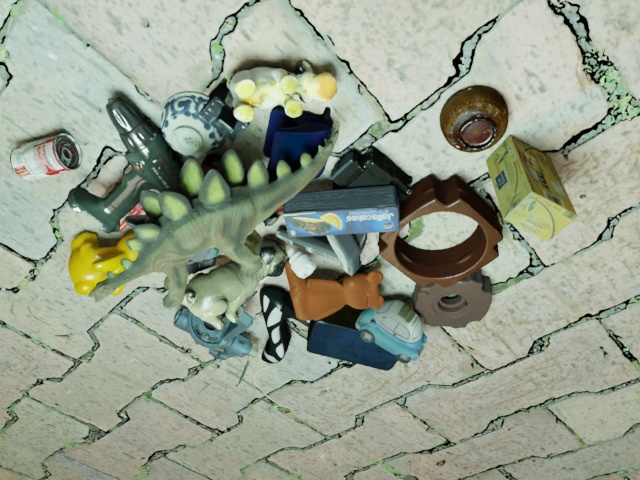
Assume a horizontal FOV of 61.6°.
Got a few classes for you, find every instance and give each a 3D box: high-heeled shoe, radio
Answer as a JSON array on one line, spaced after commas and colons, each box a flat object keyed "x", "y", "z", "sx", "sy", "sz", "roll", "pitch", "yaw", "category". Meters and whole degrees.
[{"x": -0.126, "y": 0.207, "z": 1.276, "sx": 0.145, "sy": 0.086, "sz": 0.248, "roll": 35, "pitch": 130, "yaw": -9, "category": "high-heeled shoe"}, {"x": 0.086, "y": 0.228, "z": 1.274, "sx": 0.230, "sy": 0.073, "sz": 0.131, "roll": 15, "pitch": 133, "yaw": -6, "category": "radio"}]

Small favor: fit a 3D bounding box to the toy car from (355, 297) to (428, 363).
[{"x": 0.166, "y": 0.186, "z": 1.175, "sx": 0.162, "sy": 0.109, "sz": 0.102, "roll": 34, "pitch": 135, "yaw": 16, "category": "toy car"}]

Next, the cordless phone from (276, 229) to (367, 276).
[{"x": -0.002, "y": -0.003, "z": 1.050, "sx": 0.184, "sy": 0.088, "sz": 0.146, "roll": 16, "pitch": 166, "yaw": 9, "category": "cordless phone"}]

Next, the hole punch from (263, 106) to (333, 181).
[{"x": -0.038, "y": -0.157, "z": 0.927, "sx": 0.116, "sy": 0.092, "sz": 0.142, "roll": 9, "pitch": 129, "yaw": -8, "category": "hole punch"}]

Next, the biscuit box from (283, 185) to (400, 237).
[{"x": 0.040, "y": -0.050, "z": 0.954, "sx": 0.203, "sy": 0.063, "sz": 0.059, "roll": -3, "pitch": 133, "yaw": 8, "category": "biscuit box"}]

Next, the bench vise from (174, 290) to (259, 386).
[{"x": -0.216, "y": 0.208, "z": 1.241, "sx": 0.223, "sy": 0.129, "sz": 0.240, "roll": 40, "pitch": 140, "yaw": -12, "category": "bench vise"}]

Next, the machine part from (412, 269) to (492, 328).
[{"x": 0.287, "y": 0.125, "z": 1.173, "sx": 0.179, "sy": 0.056, "sz": 0.179, "roll": 2, "pitch": 133, "yaw": 2, "category": "machine part"}]

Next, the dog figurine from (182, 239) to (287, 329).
[{"x": -0.167, "y": 0.067, "z": 1.062, "sx": 0.121, "sy": 0.172, "sz": 0.190, "roll": 46, "pitch": 104, "yaw": 10, "category": "dog figurine"}]

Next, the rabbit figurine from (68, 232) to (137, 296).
[{"x": -0.428, "y": 0.037, "z": 1.111, "sx": 0.173, "sy": 0.162, "sz": 0.121, "roll": -24, "pitch": 115, "yaw": 3, "category": "rabbit figurine"}]

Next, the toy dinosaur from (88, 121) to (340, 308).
[{"x": -0.158, "y": -0.035, "z": 0.864, "sx": 0.471, "sy": 0.105, "sz": 0.198, "roll": -29, "pitch": 127, "yaw": -10, "category": "toy dinosaur"}]

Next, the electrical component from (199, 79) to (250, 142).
[{"x": -0.152, "y": -0.201, "z": 0.873, "sx": 0.074, "sy": 0.119, "sz": 0.048, "roll": 36, "pitch": 125, "yaw": -28, "category": "electrical component"}]

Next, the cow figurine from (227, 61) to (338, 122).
[{"x": -0.061, "y": -0.243, "z": 0.857, "sx": 0.167, "sy": 0.098, "sz": 0.068, "roll": -9, "pitch": 128, "yaw": -12, "category": "cow figurine"}]

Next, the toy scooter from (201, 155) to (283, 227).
[{"x": -0.140, "y": -0.075, "z": 0.976, "sx": 0.184, "sy": 0.135, "sz": 0.075, "roll": 25, "pitch": 128, "yaw": -18, "category": "toy scooter"}]

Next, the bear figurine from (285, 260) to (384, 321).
[{"x": 0.033, "y": 0.099, "z": 1.152, "sx": 0.196, "sy": 0.132, "sz": 0.120, "roll": -17, "pitch": 132, "yaw": -4, "category": "bear figurine"}]

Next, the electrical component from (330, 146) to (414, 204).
[{"x": 0.086, "y": -0.102, "z": 0.984, "sx": 0.134, "sy": 0.058, "sz": 0.115, "roll": 32, "pitch": 125, "yaw": -23, "category": "electrical component"}]

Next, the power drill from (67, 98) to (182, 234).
[{"x": -0.357, "y": -0.120, "z": 0.978, "sx": 0.207, "sy": 0.086, "sz": 0.231, "roll": -38, "pitch": 126, "yaw": 7, "category": "power drill"}]

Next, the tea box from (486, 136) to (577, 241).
[{"x": 0.348, "y": -0.089, "z": 0.896, "sx": 0.098, "sy": 0.170, "sz": 0.068, "roll": 25, "pitch": 128, "yaw": -15, "category": "tea box"}]

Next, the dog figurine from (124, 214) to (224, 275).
[{"x": -0.279, "y": 0.003, "z": 1.004, "sx": 0.191, "sy": 0.108, "sz": 0.219, "roll": -29, "pitch": 168, "yaw": 26, "category": "dog figurine"}]

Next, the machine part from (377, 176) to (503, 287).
[{"x": 0.227, "y": -0.014, "z": 1.033, "sx": 0.201, "sy": 0.087, "sz": 0.201, "roll": 36, "pitch": 127, "yaw": -24, "category": "machine part"}]
